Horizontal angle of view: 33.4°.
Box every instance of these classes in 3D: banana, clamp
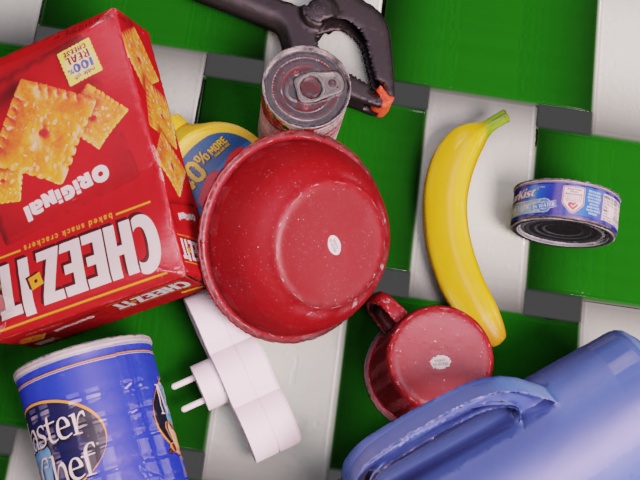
[{"bbox_3d":[0.117,-0.012,0.867,0.070,0.037,0.198,-2,78,24],"label":"banana"},{"bbox_3d":[-0.014,-0.188,0.909,0.164,0.036,0.210,-28,80,-11],"label":"clamp"}]

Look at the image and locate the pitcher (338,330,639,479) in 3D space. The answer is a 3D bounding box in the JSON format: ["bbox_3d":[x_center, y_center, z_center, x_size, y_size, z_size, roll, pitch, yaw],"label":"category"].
[{"bbox_3d":[0.137,0.161,0.749,0.243,0.149,0.145,-32,78,0],"label":"pitcher"}]

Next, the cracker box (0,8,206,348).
[{"bbox_3d":[-0.188,-0.044,0.809,0.164,0.072,0.214,-19,77,13],"label":"cracker box"}]

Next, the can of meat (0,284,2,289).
[{"bbox_3d":[-0.287,0.051,0.751,0.084,0.057,0.102,33,102,-8],"label":"can of meat"}]

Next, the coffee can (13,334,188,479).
[{"bbox_3d":[-0.154,0.150,0.772,0.102,0.103,0.140,-16,77,-10],"label":"coffee can"}]

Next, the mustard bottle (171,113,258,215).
[{"bbox_3d":[-0.072,-0.037,0.853,0.191,0.058,0.096,42,78,6],"label":"mustard bottle"}]

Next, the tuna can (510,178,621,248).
[{"bbox_3d":[0.197,-0.020,0.860,0.086,0.086,0.034,10,76,-3],"label":"tuna can"}]

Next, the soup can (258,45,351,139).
[{"bbox_3d":[-0.015,-0.103,0.852,0.068,0.102,0.068,1,75,-5],"label":"soup can"}]

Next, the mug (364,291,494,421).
[{"bbox_3d":[0.078,0.087,0.822,0.093,0.081,0.117,-35,81,-13],"label":"mug"}]

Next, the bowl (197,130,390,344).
[{"bbox_3d":[-0.005,0.001,0.778,0.161,0.055,0.162,-4,98,-30],"label":"bowl"}]
